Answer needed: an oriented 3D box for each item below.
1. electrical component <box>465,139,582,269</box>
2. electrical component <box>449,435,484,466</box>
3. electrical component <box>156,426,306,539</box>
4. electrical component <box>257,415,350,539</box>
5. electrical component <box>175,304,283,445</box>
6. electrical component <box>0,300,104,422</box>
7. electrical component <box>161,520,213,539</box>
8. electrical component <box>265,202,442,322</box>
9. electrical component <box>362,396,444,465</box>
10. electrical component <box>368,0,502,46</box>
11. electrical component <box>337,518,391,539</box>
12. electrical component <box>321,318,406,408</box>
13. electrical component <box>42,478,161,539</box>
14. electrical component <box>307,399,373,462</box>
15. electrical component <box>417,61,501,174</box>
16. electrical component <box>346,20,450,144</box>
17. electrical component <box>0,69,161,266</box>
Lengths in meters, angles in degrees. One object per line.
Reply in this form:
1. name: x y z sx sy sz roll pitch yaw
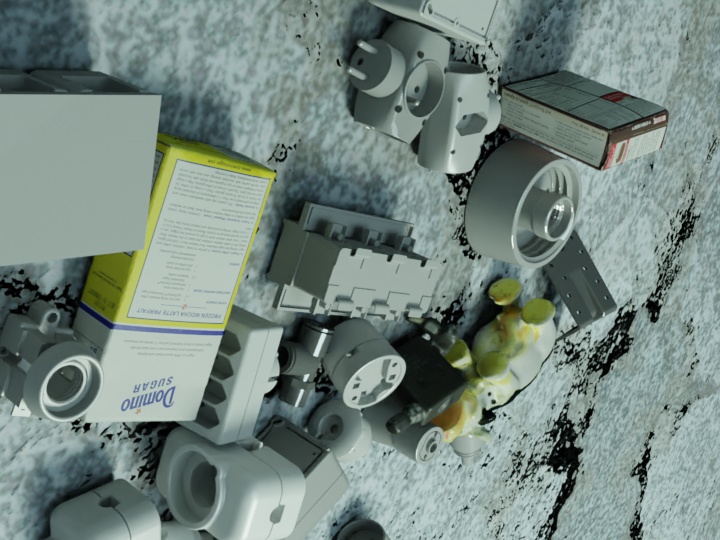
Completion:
1. electrical component: 0.148 -0.053 0.927 0.108 0.060 0.108 -25 127 -38
2. electrical component: 0.100 0.158 1.006 0.035 0.035 0.061 -34 135 -32
3. electrical component: -0.093 0.145 0.735 0.059 0.095 0.053 5 106 -49
4. electrical component: -0.063 0.170 0.808 0.096 0.062 0.061 -46 137 -22
5. electrical component: -0.082 0.070 0.747 0.076 0.047 0.083 -1 110 -60
6. electrical component: -0.181 0.058 0.622 0.048 0.055 0.066 15 98 -51
7. electrical component: -0.130 0.196 0.769 0.061 0.035 0.035 10 102 -53
8. electrical component: 0.000 0.000 0.787 0.121 0.063 0.078 8 104 -50
9. electrical component: 0.037 0.134 0.899 0.044 0.065 0.044 -25 127 -38
10. electrical component: 0.050 -0.200 0.737 0.096 0.061 0.061 9 102 -50
11. electrical component: -0.004 0.270 0.943 0.079 0.043 0.077 -39 135 -27
12. electrical component: 0.000 0.070 0.826 0.055 0.047 0.055 -23 141 -20
13. electrical component: -0.170 0.194 0.707 0.059 0.054 0.095 -19 123 -41
14. electrical component: -0.010 0.134 0.863 0.048 0.048 0.062 -59 148 -7
15. electrical component: 0.082 -0.120 0.830 0.079 0.043 0.077 -17 122 -42
16. electrical component: 0.019 -0.136 0.751 0.079 0.044 0.077 17 96 -51
17. electrical component: -0.186 -0.054 0.551 0.150 0.062 0.089 -9 116 -46
